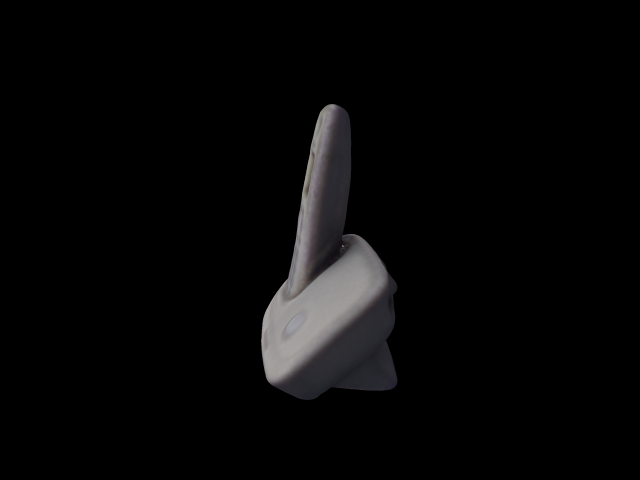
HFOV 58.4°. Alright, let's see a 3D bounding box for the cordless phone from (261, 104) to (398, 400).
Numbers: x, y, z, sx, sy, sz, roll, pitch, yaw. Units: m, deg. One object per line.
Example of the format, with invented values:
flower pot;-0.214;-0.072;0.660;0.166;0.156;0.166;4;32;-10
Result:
cordless phone;0.004;0.001;0.400;0.094;0.185;0.147;-3;15;-9
